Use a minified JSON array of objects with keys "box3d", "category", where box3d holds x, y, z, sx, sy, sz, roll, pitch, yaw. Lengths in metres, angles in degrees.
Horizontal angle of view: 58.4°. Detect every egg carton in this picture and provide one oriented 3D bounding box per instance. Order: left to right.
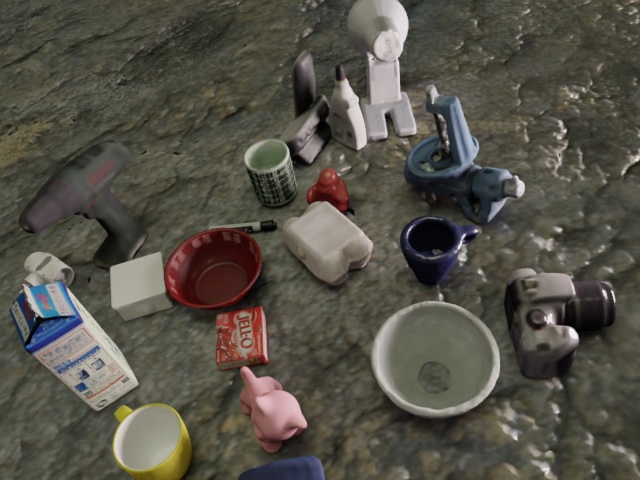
[{"box3d":[0.009,0.003,0.939,0.107,0.069,0.150,-36,54,-18],"category":"egg carton"}]

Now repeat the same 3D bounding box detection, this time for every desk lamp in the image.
[{"box3d":[0.124,-0.341,1.106,0.118,0.214,0.203,-10,50,3],"category":"desk lamp"}]

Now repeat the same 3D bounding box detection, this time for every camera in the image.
[{"box3d":[0.330,0.101,0.780,0.136,0.101,0.143,-5,50,7],"category":"camera"}]

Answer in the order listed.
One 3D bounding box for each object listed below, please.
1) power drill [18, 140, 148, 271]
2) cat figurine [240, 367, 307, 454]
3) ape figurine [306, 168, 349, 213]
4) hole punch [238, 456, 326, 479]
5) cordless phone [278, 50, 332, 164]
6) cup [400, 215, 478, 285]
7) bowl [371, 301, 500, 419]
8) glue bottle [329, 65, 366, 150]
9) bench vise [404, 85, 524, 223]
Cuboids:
[{"box3d":[-0.377,-0.046,0.958,0.075,0.209,0.230,9,53,17],"category":"power drill"},{"box3d":[-0.067,0.217,0.745,0.067,0.118,0.127,-32,53,-16],"category":"cat figurine"},{"box3d":[0.016,-0.087,0.997,0.077,0.092,0.076,25,59,27],"category":"ape figurine"},{"box3d":[-0.035,0.319,0.674,0.108,0.091,0.101,-13,50,-1],"category":"hole punch"},{"box3d":[-0.045,-0.249,1.081,0.094,0.185,0.148,14,55,21],"category":"cordless phone"},{"box3d":[0.182,0.020,0.877,0.118,0.095,0.091,-15,50,-2],"category":"cup"},{"box3d":[0.153,0.171,0.772,0.167,0.075,0.167,-5,50,6],"category":"bowl"},{"box3d":[0.047,-0.252,1.074,0.037,0.173,0.078,-41,55,-22],"category":"glue bottle"},{"box3d":[0.232,-0.145,0.922,0.206,0.220,0.121,13,54,20],"category":"bench vise"}]
